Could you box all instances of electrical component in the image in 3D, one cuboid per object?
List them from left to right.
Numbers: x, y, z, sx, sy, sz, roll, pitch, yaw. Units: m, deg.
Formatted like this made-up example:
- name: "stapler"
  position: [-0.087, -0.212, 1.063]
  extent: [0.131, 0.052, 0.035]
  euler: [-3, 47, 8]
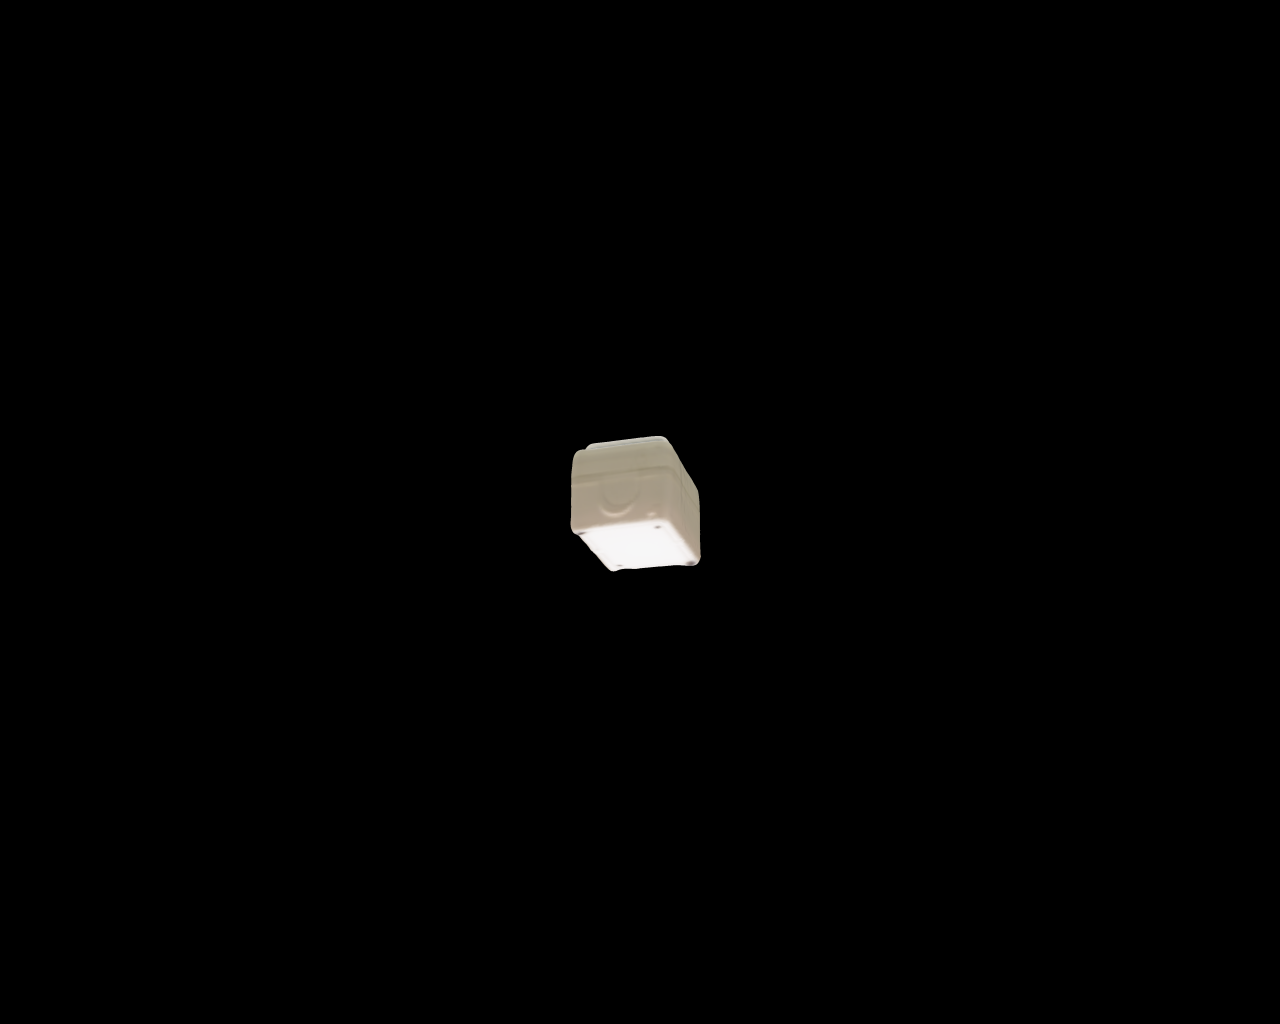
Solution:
- name: "electrical component"
  position: [0.001, -0.003, 0.650]
  extent: [0.062, 0.061, 0.096]
  euler: [-6, -23, 14]
